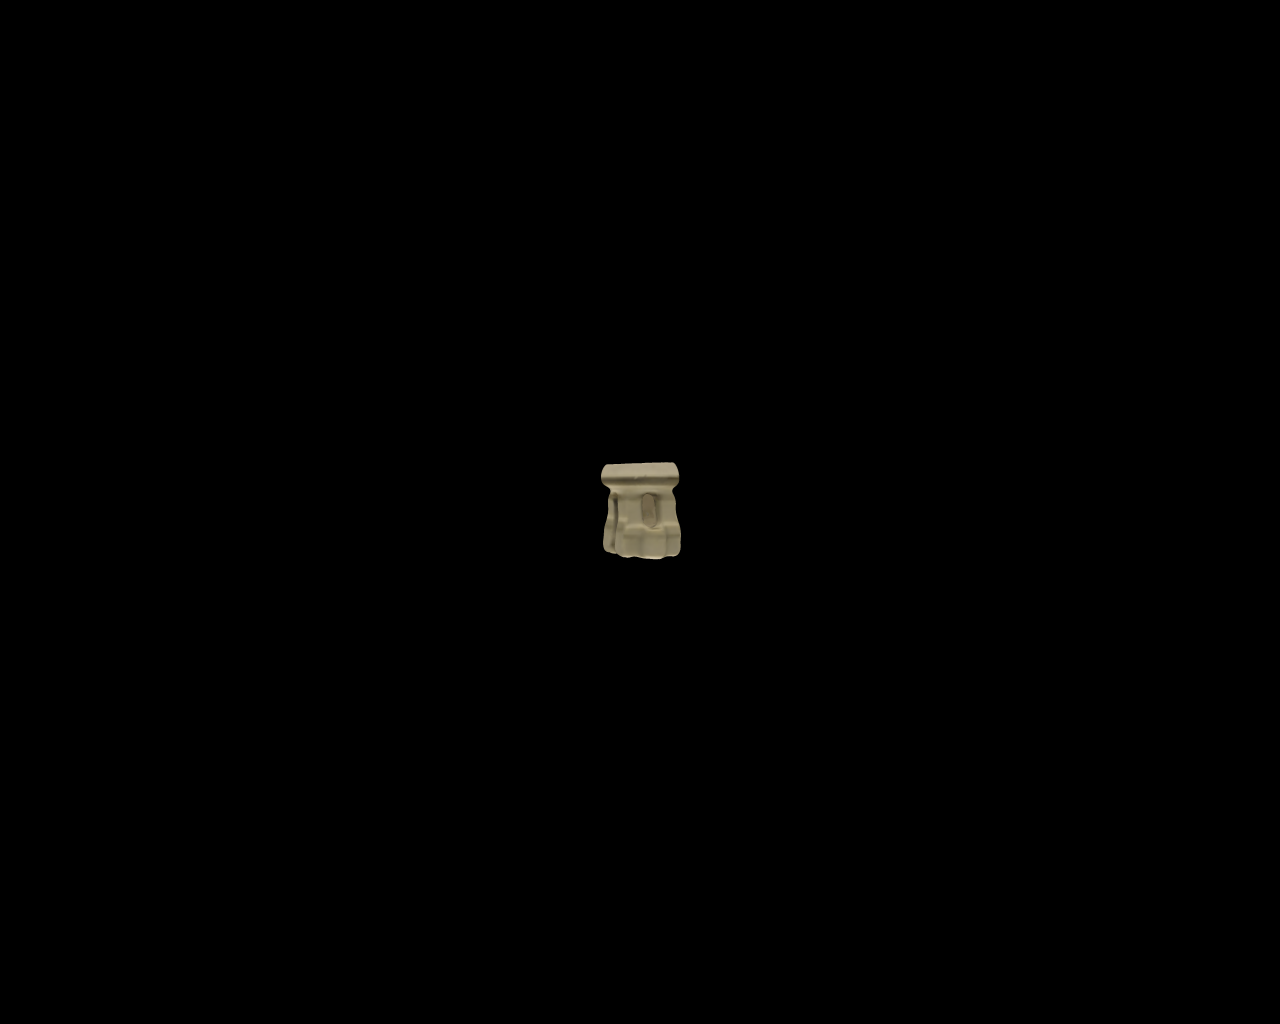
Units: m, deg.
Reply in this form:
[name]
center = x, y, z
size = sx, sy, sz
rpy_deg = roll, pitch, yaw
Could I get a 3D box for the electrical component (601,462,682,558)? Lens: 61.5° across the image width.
[electrical component]
center = 0.001, -0.003, 0.650
size = 0.048, 0.055, 0.066
rpy_deg = -1, 3, -19
